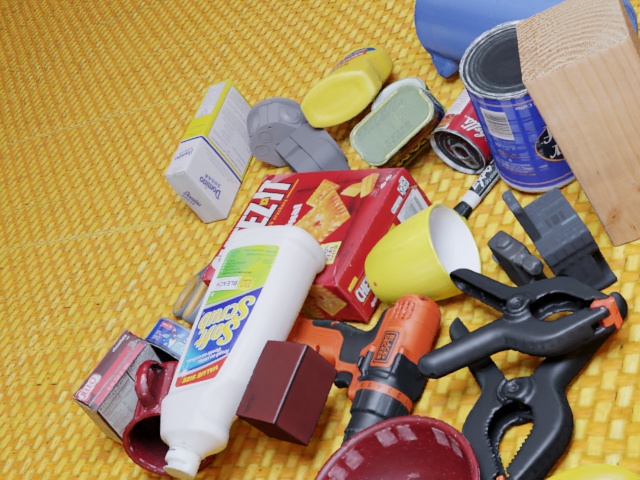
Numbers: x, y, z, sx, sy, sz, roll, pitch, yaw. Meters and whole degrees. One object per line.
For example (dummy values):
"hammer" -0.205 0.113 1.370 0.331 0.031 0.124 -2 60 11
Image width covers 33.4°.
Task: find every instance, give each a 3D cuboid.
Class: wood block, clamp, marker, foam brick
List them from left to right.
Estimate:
"foam brick" -0.029 0.136 0.958 0.053 0.051 0.078 4 63 44
"marker" 0.171 -0.059 1.113 0.121 0.020 0.020 -50 36 -15
"clamp" 0.163 0.073 0.897 0.172 0.039 0.120 -1 51 42
"clamp" 0.176 0.126 0.882 0.165 0.036 0.210 -18 36 27
"wood block" 0.254 -0.104 0.923 0.090 0.206 0.090 -22 38 23

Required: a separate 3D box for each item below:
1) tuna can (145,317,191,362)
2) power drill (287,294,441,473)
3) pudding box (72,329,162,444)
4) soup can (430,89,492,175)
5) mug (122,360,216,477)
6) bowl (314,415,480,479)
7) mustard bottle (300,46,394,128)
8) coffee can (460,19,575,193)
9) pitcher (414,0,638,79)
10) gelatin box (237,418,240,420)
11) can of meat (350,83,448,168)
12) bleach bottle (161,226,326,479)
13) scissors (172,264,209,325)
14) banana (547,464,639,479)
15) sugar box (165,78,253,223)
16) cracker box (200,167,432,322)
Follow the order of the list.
"tuna can" -0.146 0.121 1.138 0.086 0.086 0.033 11 59 48
"power drill" 0.013 0.133 1.009 0.188 0.057 0.184 0 53 41
"pudding box" -0.202 0.159 1.121 0.039 0.113 0.090 26 66 27
"soup can" 0.174 -0.130 1.149 0.069 0.068 0.102 12 58 49
"mug" -0.150 0.168 1.066 0.093 0.117 0.081 -21 33 18
"bowl" 0.065 0.223 0.856 0.162 0.055 0.162 -24 37 20
"mustard bottle" 0.043 -0.199 1.325 0.096 0.058 0.191 -29 13 24
"coffee can" 0.204 -0.129 1.039 0.103 0.140 0.103 -14 49 17
"pitcher" 0.229 -0.249 1.177 0.144 0.149 0.243 -34 35 -20
"gelatin box" -0.084 0.126 1.086 0.030 0.073 0.089 -18 39 27
"can of meat" 0.086 -0.122 1.164 0.102 0.057 0.083 -43 -11 11
"bleach bottle" -0.080 0.105 0.999 0.103 0.068 0.250 -4 52 35
"scissors" -0.120 0.019 1.266 0.096 0.016 0.201 -25 33 52
"banana" 0.161 0.219 0.789 0.198 0.037 0.070 -34 34 7
"sugar box" -0.135 -0.117 1.393 0.048 0.093 0.176 -10 43 36
"cracker box" -0.008 0.001 1.161 0.214 0.072 0.164 1 50 44
